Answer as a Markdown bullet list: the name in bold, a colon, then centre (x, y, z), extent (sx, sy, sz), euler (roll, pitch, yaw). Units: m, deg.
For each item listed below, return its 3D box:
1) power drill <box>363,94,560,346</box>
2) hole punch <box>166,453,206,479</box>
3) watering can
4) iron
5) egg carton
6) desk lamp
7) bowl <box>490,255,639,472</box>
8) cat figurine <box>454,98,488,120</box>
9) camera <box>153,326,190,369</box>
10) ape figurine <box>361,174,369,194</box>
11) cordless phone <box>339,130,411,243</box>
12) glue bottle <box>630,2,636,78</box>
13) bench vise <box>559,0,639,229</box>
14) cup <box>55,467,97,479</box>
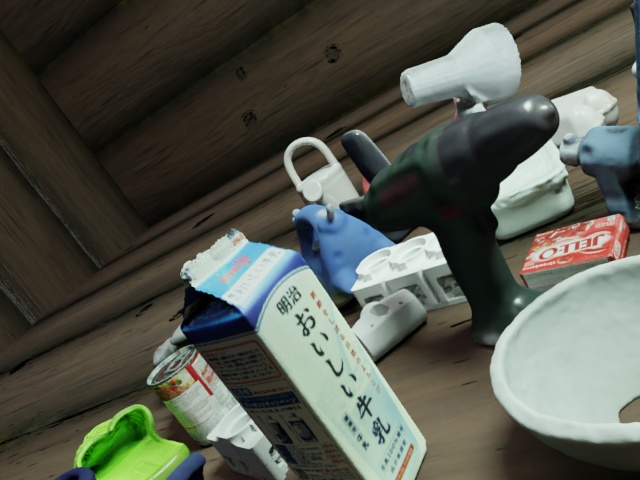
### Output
- **power drill**: centre (0.141, -0.008, 0.498), extent (0.076, 0.209, 0.229), euler (-42, 18, -28)
- **hole punch**: centre (-0.134, 0.248, 0.486), extent (0.100, 0.091, 0.109), euler (-21, 20, 38)
- **watering can**: centre (0.006, -0.106, 1.094), extent (0.101, 0.194, 0.172), euler (-34, 16, -5)
- **iron**: centre (0.008, 0.003, 0.856), extent (0.119, 0.141, 0.257), euler (-37, 16, -15)
- **egg carton**: centre (0.343, -0.158, 0.821), extent (0.107, 0.069, 0.150), euler (-43, 18, -32)
- **desk lamp**: centre (0.233, -0.205, 0.907), extent (0.203, 0.214, 0.117), euler (-34, 16, -5)
- **bowl**: centre (0.198, 0.084, 0.358), extent (0.167, 0.075, 0.167), euler (-30, 16, 10)
- **cat figurine**: centre (0.281, -0.214, 1.022), extent (0.067, 0.118, 0.128), euler (-20, 20, 38)
- **camera**: centre (-0.177, 0.170, 0.790), extent (0.143, 0.101, 0.137), euler (-26, 17, 24)
- **ape figurine**: centre (0.107, -0.100, 1.068), extent (0.076, 0.092, 0.078), euler (-17, 22, 45)
- **cordless phone**: centre (0.077, -0.091, 0.922), extent (0.094, 0.185, 0.147), euler (-43, 18, -31)
- **glue bottle**: centre (0.376, -0.181, 0.629), extent (0.078, 0.173, 0.037), euler (-39, 17, -21)
- **bench vise**: centre (0.297, -0.115, 0.496), extent (0.206, 0.220, 0.122), euler (-21, 20, 36)
- **cup**: centre (-0.248, 0.294, 0.563), extent (0.117, 0.095, 0.092), euler (-28, 16, 18)
